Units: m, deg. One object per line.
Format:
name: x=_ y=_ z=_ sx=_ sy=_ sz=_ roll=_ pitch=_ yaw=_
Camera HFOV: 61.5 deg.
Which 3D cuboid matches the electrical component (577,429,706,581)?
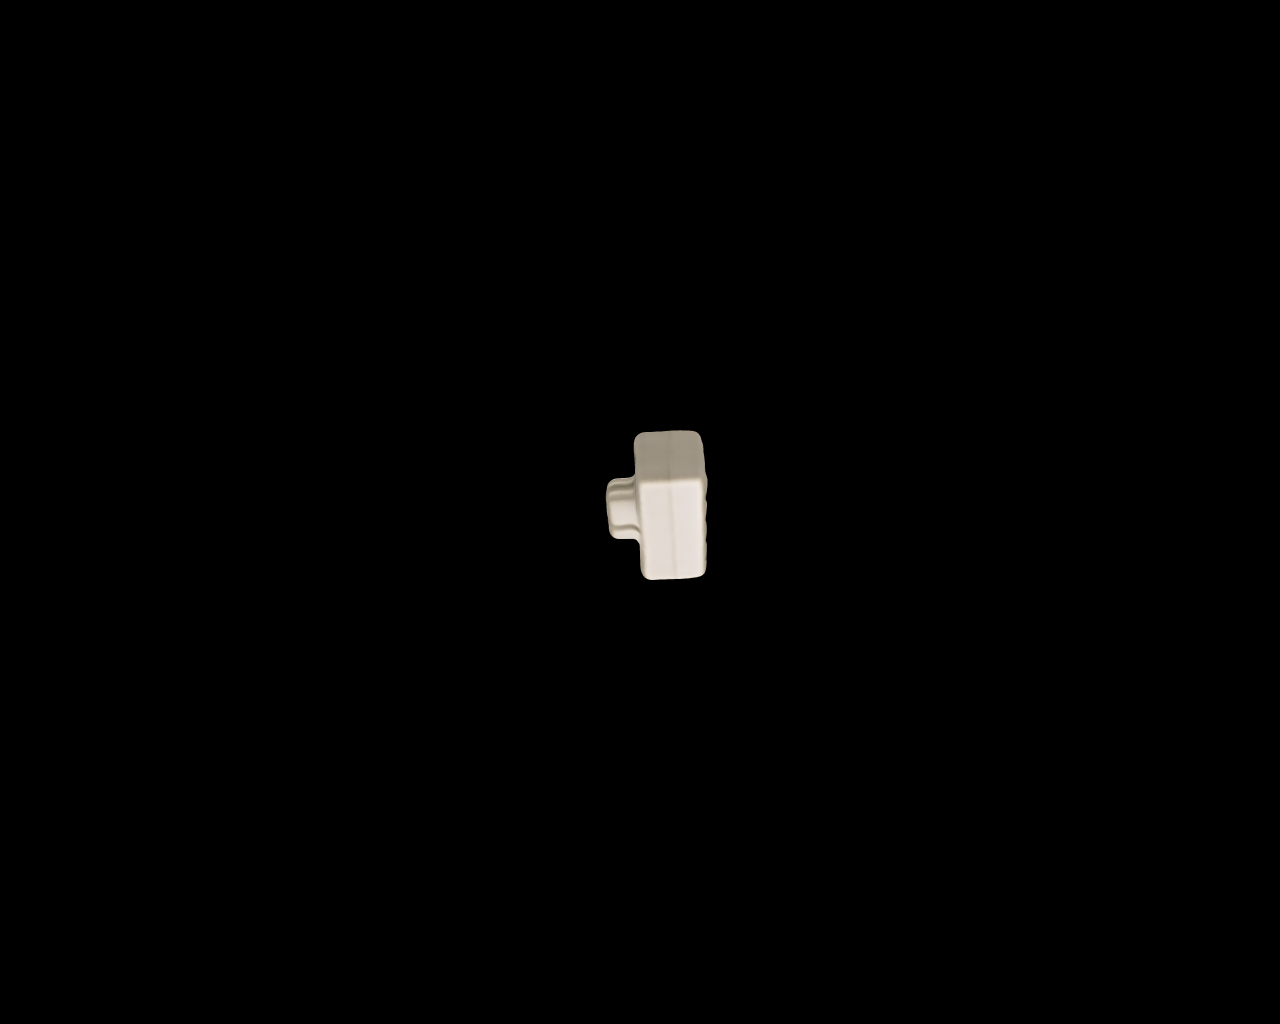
electrical component: x=0.001 y=-0.003 z=0.650 sx=0.076 sy=0.083 sz=0.047 roll=-2 pitch=43 yaw=2
